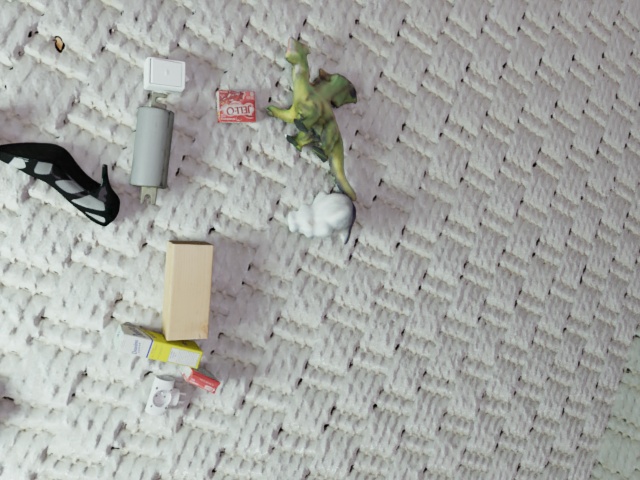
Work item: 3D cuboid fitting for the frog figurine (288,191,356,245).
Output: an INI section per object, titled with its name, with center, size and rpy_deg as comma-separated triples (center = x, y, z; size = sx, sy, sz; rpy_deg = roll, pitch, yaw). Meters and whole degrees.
[frog figurine]
center = 0.004, -0.064, 1.274
size = 0.159, 0.120, 0.141
rpy_deg = 14, 54, -17

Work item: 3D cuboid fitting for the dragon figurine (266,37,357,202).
[dragon figurine]
center = 0.024, -0.314, 1.286
size = 0.404, 0.122, 0.246
rpy_deg = 49, 64, -29
